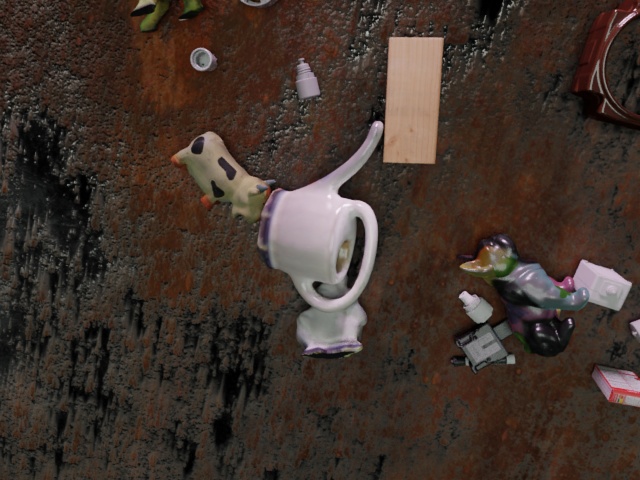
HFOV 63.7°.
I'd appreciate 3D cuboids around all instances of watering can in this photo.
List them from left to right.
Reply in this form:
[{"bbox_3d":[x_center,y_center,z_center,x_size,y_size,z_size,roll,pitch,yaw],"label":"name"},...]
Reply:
[{"bbox_3d":[0.003,-0.047,0.928,0.225,0.104,0.346,11,96,23],"label":"watering can"}]

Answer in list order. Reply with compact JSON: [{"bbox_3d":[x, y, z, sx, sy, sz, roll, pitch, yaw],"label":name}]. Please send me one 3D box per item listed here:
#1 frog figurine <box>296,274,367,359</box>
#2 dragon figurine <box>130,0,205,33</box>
[{"bbox_3d":[0.020,0.145,1.000,0.137,0.121,0.162,-12,64,18],"label":"frog figurine"},{"bbox_3d":[-0.263,-0.511,0.889,0.409,0.122,0.243,-15,90,15],"label":"dragon figurine"}]
